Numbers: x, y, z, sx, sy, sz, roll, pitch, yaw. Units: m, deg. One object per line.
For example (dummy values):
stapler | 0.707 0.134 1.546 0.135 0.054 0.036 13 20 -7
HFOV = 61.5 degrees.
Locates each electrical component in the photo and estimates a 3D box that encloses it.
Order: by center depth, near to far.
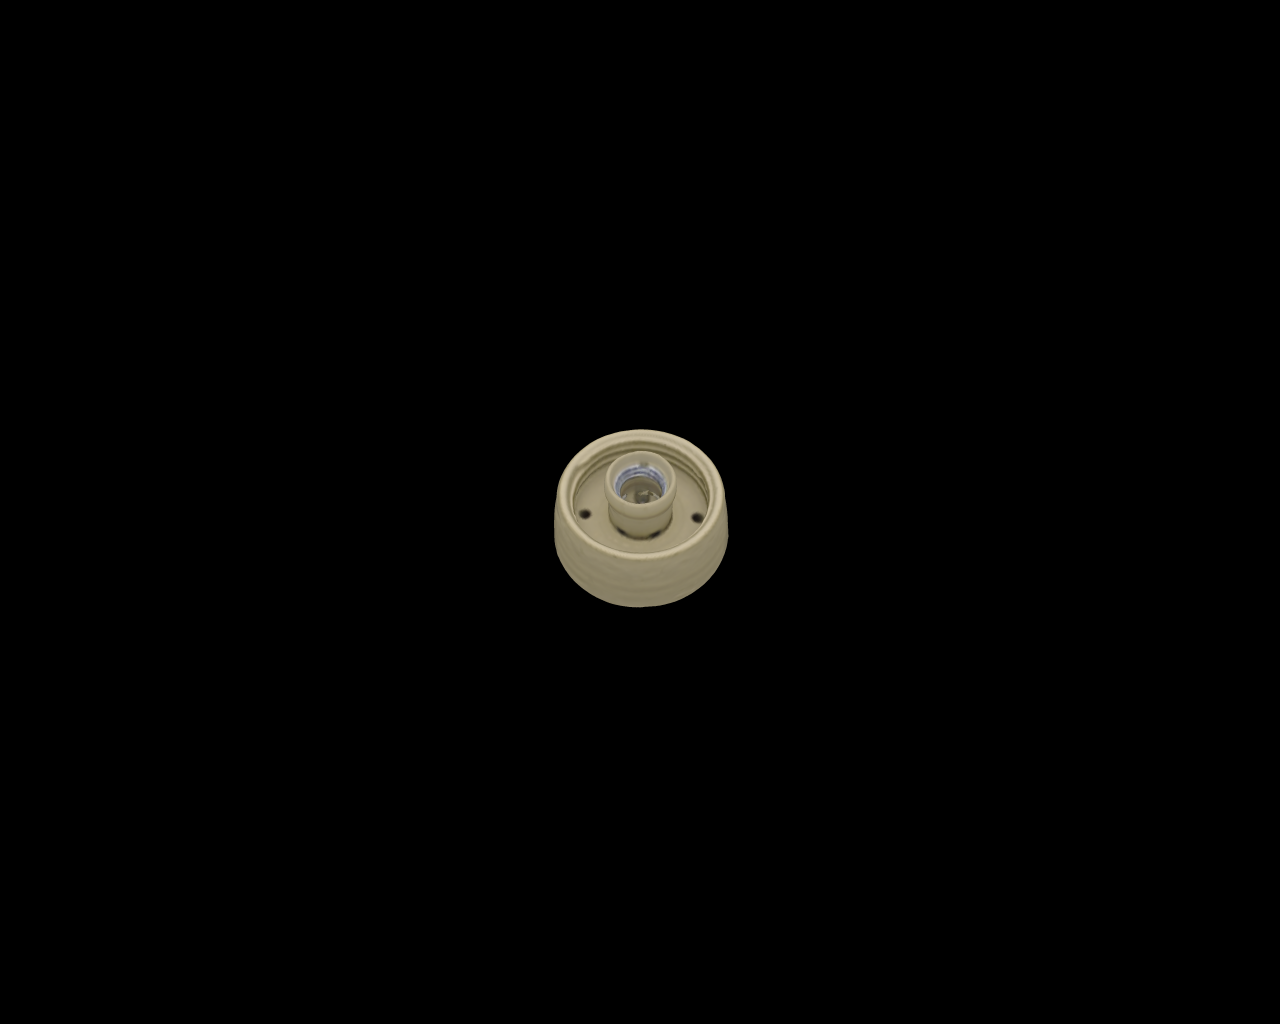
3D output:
electrical component | 0.001 -0.003 0.650 0.108 0.108 0.060 0 -36 0
